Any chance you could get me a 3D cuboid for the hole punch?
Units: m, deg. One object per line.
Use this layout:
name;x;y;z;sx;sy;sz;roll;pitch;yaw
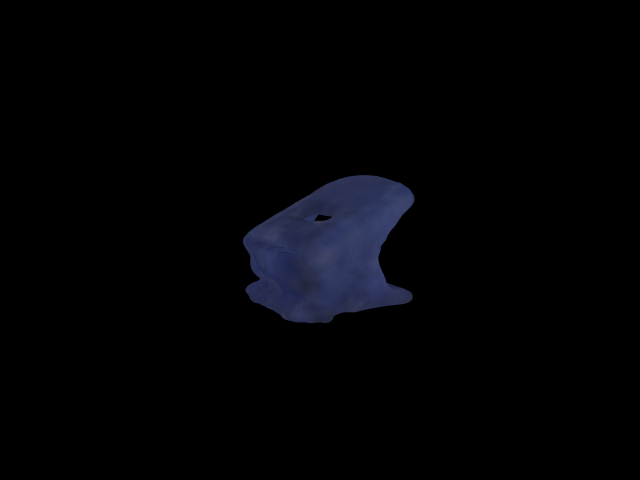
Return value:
hole punch;0.004;0.001;0.400;0.101;0.091;0.108;-5;10;-32
